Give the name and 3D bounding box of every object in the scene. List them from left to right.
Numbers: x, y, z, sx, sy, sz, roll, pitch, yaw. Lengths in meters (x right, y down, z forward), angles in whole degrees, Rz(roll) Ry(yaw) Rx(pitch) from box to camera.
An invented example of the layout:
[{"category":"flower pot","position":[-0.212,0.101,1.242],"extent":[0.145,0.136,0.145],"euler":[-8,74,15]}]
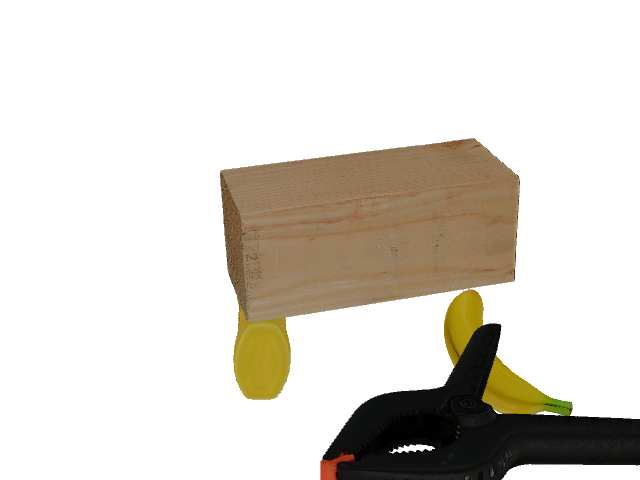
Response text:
[{"category":"mustard bottle","position":[-0.063,0.080,1.150],"extent":[0.058,0.096,0.191],"euler":[0,28,-3]},{"category":"wood block","position":[0.035,-0.010,0.806],"extent":[0.206,0.090,0.091],"euler":[-8,26,-12]},{"category":"clamp","position":[0.083,0.105,0.626],"extent":[0.209,0.036,0.165],"euler":[-10,24,-27]},{"category":"banana","position":[0.149,0.103,0.962],"extent":[0.069,0.037,0.198],"euler":[5,28,-23]}]
